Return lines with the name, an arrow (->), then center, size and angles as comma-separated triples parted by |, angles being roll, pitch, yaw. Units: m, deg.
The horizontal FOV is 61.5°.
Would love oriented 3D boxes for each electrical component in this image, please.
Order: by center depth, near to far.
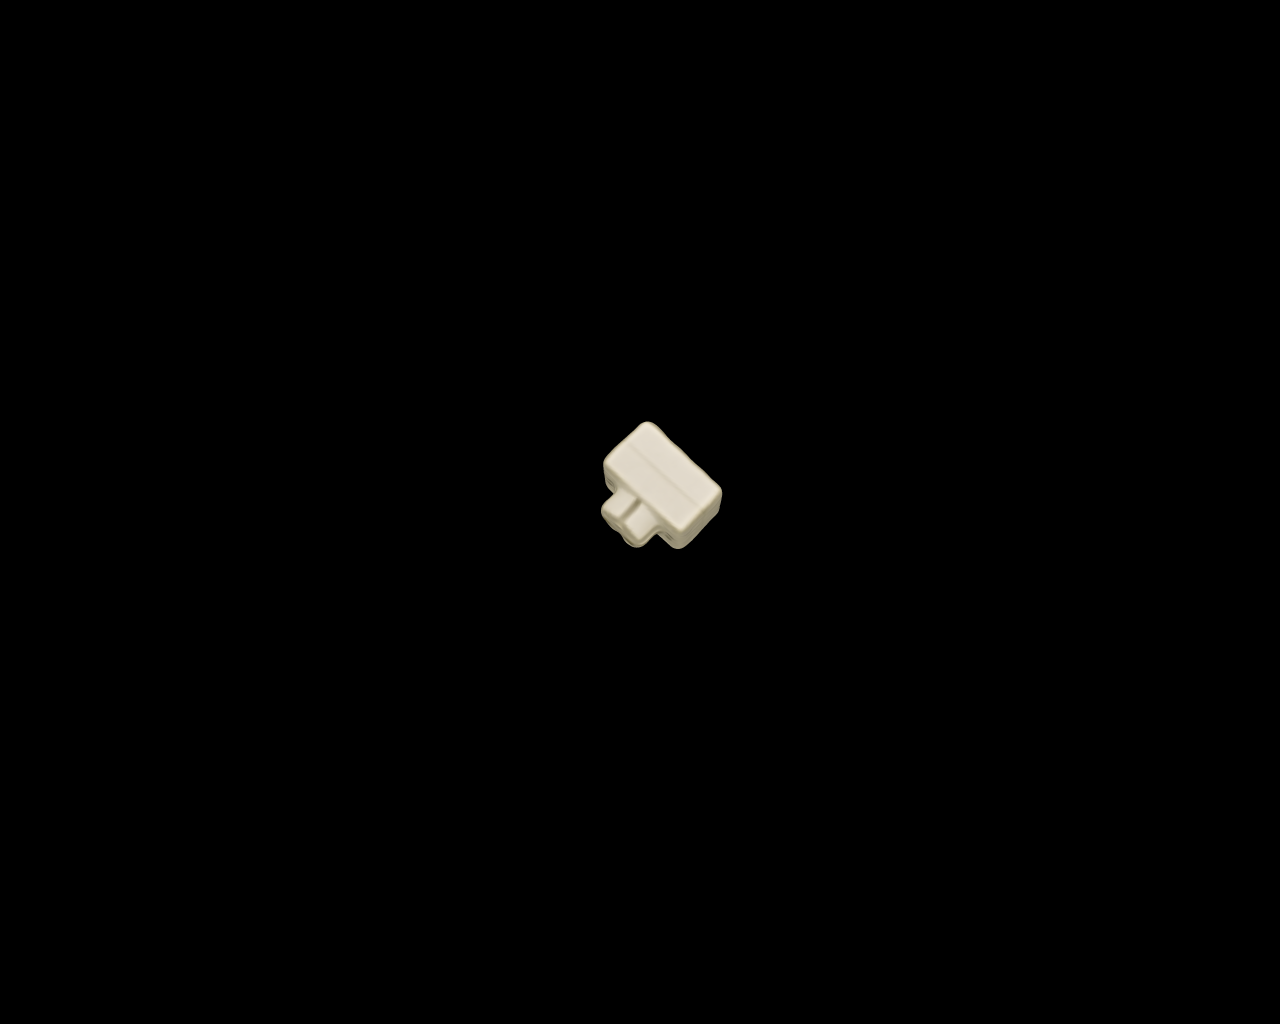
electrical component -> 0.001, -0.003, 0.650 | 0.066, 0.077, 0.047 | 43, -12, 11
